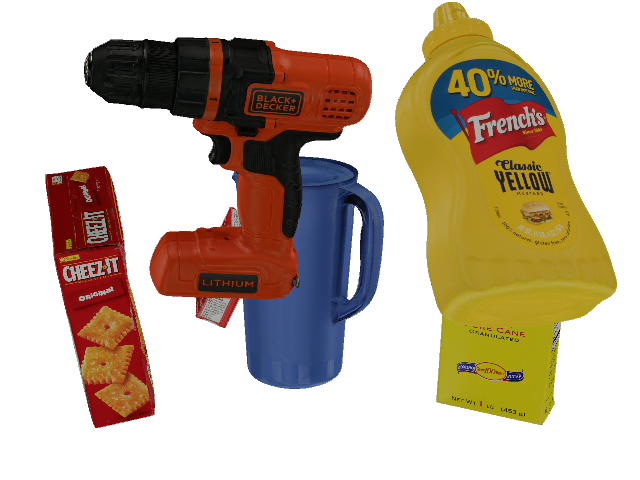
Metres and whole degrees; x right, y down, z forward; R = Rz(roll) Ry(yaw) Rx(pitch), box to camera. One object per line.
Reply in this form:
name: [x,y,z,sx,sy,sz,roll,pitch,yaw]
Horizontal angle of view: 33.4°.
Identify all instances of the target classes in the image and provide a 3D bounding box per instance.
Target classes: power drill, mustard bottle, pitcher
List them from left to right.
power drill: [-0.069,-0.047,0.719,0.184,0.188,0.057,4,37,-13]
pitcher: [-0.019,0.036,1.165,0.145,0.243,0.149,-3,18,-12]
mustard bottle: [0.091,-0.050,0.584,0.096,0.191,0.058,-1,-27,-21]

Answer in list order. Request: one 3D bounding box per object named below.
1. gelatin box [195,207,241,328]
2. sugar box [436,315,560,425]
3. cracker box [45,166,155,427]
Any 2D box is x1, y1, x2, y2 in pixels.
gelatin box: [-0.080,0.021,0.913,0.030,0.073,0.089,22,20,-14]
sugar box: [0.146,0.053,0.856,0.093,0.176,0.048,9,23,22]
cracker box: [-0.224,0.055,1.091,0.072,0.214,0.164,-11,34,-11]
